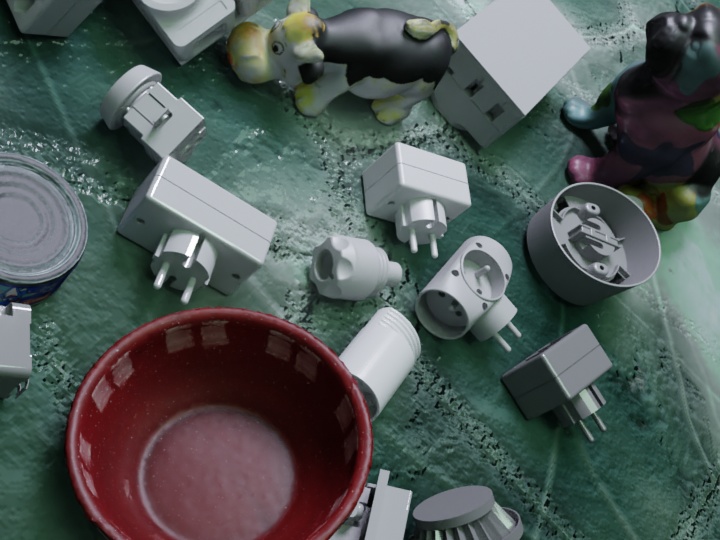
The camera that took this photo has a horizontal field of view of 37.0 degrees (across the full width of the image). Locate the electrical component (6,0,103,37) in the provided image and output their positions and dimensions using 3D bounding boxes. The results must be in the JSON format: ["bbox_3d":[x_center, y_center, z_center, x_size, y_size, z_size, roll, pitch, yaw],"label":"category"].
[{"bbox_3d":[-0.191,-0.192,0.704,0.077,0.047,0.065,-11,71,-55],"label":"electrical component"}]

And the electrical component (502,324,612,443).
[{"bbox_3d":[0.158,0.092,0.804,0.066,0.047,0.076,-26,82,-44],"label":"electrical component"}]

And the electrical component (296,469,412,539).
[{"bbox_3d":[-0.015,0.180,0.599,0.063,0.078,0.121,13,51,3],"label":"electrical component"}]

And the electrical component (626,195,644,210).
[{"bbox_3d":[0.231,-0.029,0.939,0.040,0.040,0.078,18,54,-29],"label":"electrical component"}]

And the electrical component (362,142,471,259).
[{"bbox_3d":[0.044,-0.044,0.797,0.066,0.047,0.076,14,57,-32],"label":"electrical component"}]

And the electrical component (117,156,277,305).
[{"bbox_3d":[-0.105,-0.013,0.661,0.083,0.047,0.075,32,49,-19],"label":"electrical component"}]

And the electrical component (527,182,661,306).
[{"bbox_3d":[0.189,-0.021,0.885,0.099,0.064,0.099,19,54,-29],"label":"electrical component"}]

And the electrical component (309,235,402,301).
[{"bbox_3d":[0.000,0.000,0.739,0.062,0.043,0.043,8,60,-37],"label":"electrical component"}]

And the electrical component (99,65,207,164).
[{"bbox_3d":[-0.132,-0.097,0.687,0.055,0.066,0.048,42,81,0],"label":"electrical component"}]

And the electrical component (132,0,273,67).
[{"bbox_3d":[-0.136,-0.250,0.728,0.105,0.060,0.186,-37,93,-6],"label":"electrical component"}]

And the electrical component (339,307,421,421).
[{"bbox_3d":[0.012,0.059,0.713,0.043,0.043,0.081,47,46,-6],"label":"electrical component"}]

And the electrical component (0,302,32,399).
[{"bbox_3d":[-0.205,0.039,0.556,0.064,0.042,0.081,11,59,-37],"label":"electrical component"}]

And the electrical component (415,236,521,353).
[{"bbox_3d":[0.089,0.026,0.793,0.079,0.044,0.077,49,45,-5],"label":"electrical component"}]

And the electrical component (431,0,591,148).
[{"bbox_3d":[0.124,-0.181,0.932,0.089,0.062,0.150,48,45,-4],"label":"electrical component"}]
